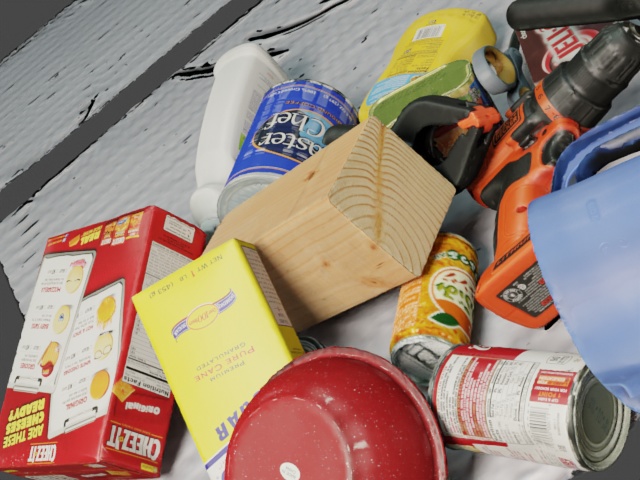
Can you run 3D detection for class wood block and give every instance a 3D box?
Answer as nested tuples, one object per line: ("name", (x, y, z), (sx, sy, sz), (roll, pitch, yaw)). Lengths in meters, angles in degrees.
("wood block", (-0.006, 0.001, 0.827), (0.207, 0.090, 0.090), (-30, 26, 50))

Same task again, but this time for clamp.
("clamp", (0.235, -0.173, 0.770), (0.164, 0.036, 0.210), (-7, 9, -4))
("clamp", (0.067, -0.070, 0.834), (0.039, 0.120, 0.172), (-26, -11, -44))

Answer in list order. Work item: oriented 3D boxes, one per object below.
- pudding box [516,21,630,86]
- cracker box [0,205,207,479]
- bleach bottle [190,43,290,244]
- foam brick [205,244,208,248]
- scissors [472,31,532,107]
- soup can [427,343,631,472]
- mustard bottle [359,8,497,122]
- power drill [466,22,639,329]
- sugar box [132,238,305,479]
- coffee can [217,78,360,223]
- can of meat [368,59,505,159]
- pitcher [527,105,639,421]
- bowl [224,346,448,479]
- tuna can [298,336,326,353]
("pudding box", (0.222, -0.171, 0.920), (0.090, 0.039, 0.113), (-27, 33, 18))
("cracker box", (-0.185, 0.092, 0.898), (0.164, 0.072, 0.213), (-14, 59, 43))
("bleach bottle", (-0.084, -0.087, 1.061), (0.068, 0.102, 0.250), (-26, 32, 31))
("foam brick", (-0.107, 0.049, 0.960), (0.051, 0.053, 0.078), (-10, 42, 40))
("scissors", (0.178, -0.141, 0.934), (0.016, 0.096, 0.201), (-35, -1, 27))
("soup can", (0.125, 0.099, 0.642), (0.102, 0.068, 0.068), (0, 47, 44))
("mustard bottle", (0.089, -0.134, 0.990), (0.096, 0.058, 0.191), (0, 47, 40))
("power drill", (0.167, -0.045, 0.745), (0.185, 0.057, 0.187), (-51, 18, 40))
("sugar box", (-0.055, 0.098, 0.751), (0.093, 0.048, 0.176), (-31, 72, 12))
("coffee can", (-0.026, -0.065, 0.974), (0.103, 0.102, 0.140), (-16, 37, 31))
("can of meat", (0.102, -0.093, 0.897), (0.102, 0.084, 0.057), (-26, 31, 17))
("pitcher", (0.237, -0.020, 0.548), (0.243, 0.149, 0.144), (-28, 2, 21))
("bowl", (-0.005, 0.144, 0.654), (0.162, 0.055, 0.162), (-8, 76, 33))
("tuna can", (-0.023, 0.114, 0.805), (0.086, 0.033, 0.086), (-26, 33, 19))
